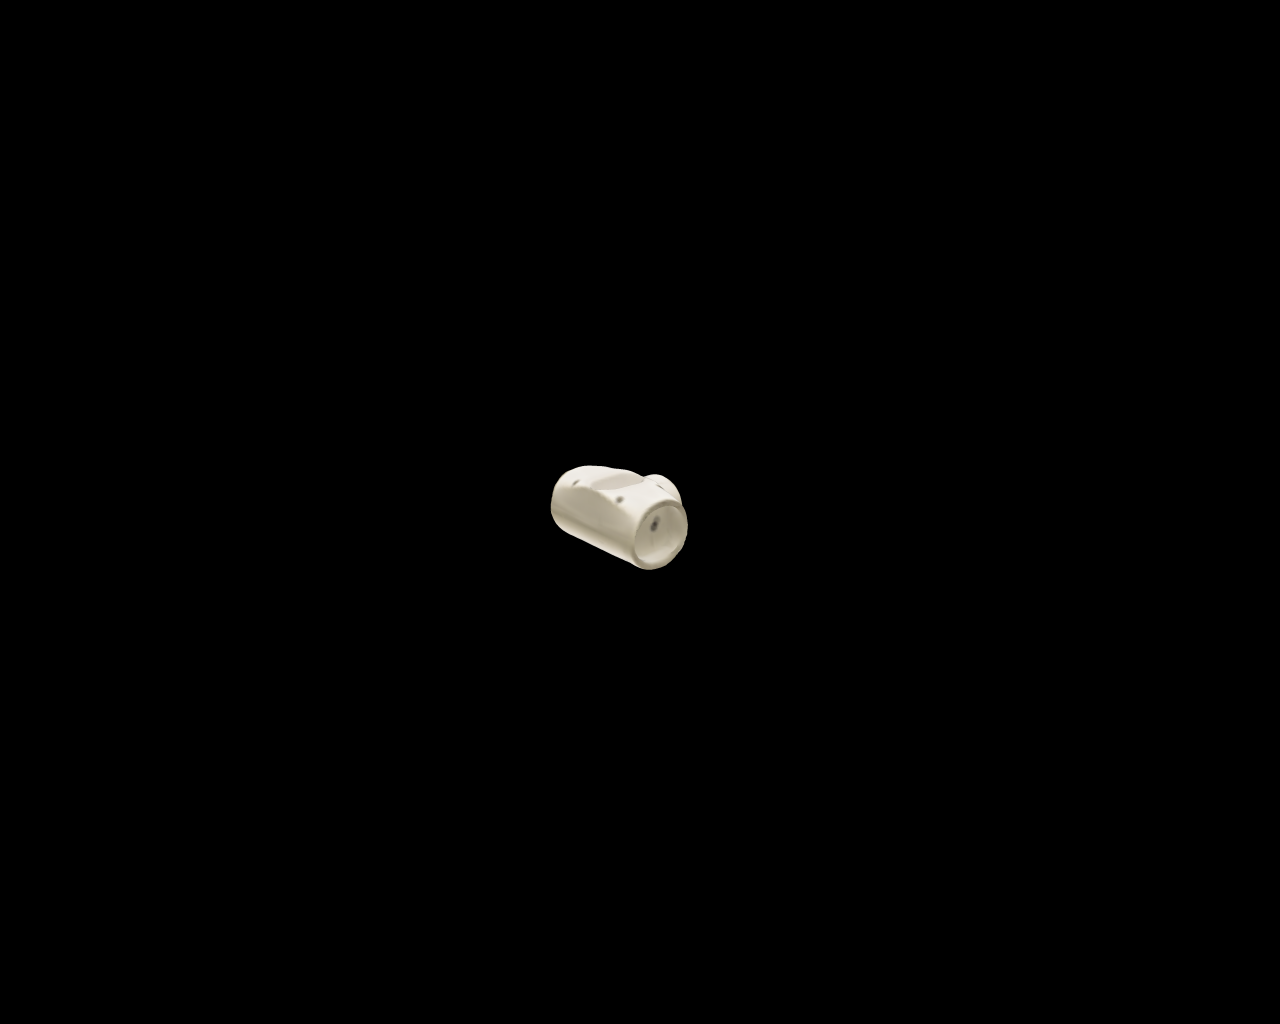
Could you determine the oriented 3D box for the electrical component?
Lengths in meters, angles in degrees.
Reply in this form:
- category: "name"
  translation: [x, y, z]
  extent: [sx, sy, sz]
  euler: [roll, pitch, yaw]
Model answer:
- category: "electrical component"
  translation: [0.001, -0.003, 0.650]
  extent: [0.079, 0.043, 0.077]
  euler: [-17, 28, -37]
